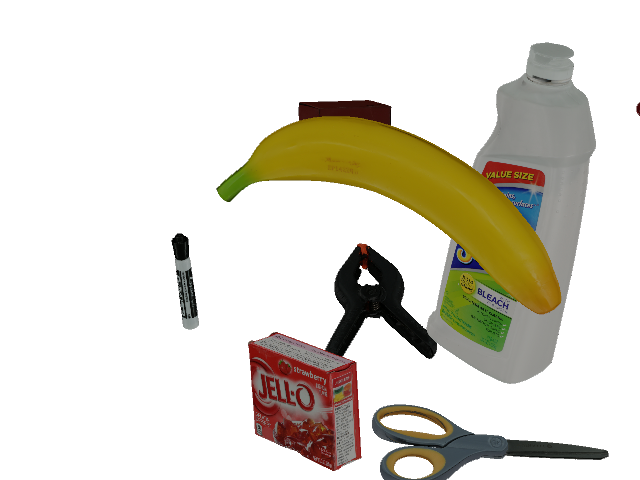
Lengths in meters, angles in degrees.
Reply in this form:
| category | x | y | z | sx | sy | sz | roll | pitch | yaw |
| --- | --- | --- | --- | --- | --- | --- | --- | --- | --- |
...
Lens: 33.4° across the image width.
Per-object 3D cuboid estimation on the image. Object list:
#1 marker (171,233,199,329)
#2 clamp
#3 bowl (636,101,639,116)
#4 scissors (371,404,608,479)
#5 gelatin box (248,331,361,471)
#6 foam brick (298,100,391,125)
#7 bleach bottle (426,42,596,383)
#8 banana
| category | x | y | z | sx | sy | sz | roll | pitch | yaw |
| --- | --- | --- | --- | --- | --- | --- | --- | --- | --- |
| marker | -0.153 | 0.046 | 1.207 | 0.020 | 0.121 | 0.020 | -3 | 30 | 1 |
| clamp | 0.068 | 0.073 | 1.192 | 0.120 | 0.171 | 0.039 | 6 | -43 | -2 |
| bowl | 0.370 | -0.095 | 0.970 | 0.162 | 0.055 | 0.162 | -4 | 23 | 1 |
| scissors | 0.137 | 0.187 | 0.901 | 0.202 | 0.016 | 0.096 | 13 | 40 | 12 |
| gelatin box | -0.013 | 0.111 | 0.747 | 0.030 | 0.073 | 0.089 | -17 | 21 | -40 |
| foam brick | 0.023 | -0.107 | 1.034 | 0.078 | 0.051 | 0.053 | -4 | 15 | -21 |
| bleach bottle | 0.141 | -0.022 | 0.777 | 0.067 | 0.251 | 0.103 | -21 | 39 | -36 |
| banana | 0.045 | -0.024 | 0.585 | 0.198 | 0.070 | 0.037 | 20 | 9 | 11 |
